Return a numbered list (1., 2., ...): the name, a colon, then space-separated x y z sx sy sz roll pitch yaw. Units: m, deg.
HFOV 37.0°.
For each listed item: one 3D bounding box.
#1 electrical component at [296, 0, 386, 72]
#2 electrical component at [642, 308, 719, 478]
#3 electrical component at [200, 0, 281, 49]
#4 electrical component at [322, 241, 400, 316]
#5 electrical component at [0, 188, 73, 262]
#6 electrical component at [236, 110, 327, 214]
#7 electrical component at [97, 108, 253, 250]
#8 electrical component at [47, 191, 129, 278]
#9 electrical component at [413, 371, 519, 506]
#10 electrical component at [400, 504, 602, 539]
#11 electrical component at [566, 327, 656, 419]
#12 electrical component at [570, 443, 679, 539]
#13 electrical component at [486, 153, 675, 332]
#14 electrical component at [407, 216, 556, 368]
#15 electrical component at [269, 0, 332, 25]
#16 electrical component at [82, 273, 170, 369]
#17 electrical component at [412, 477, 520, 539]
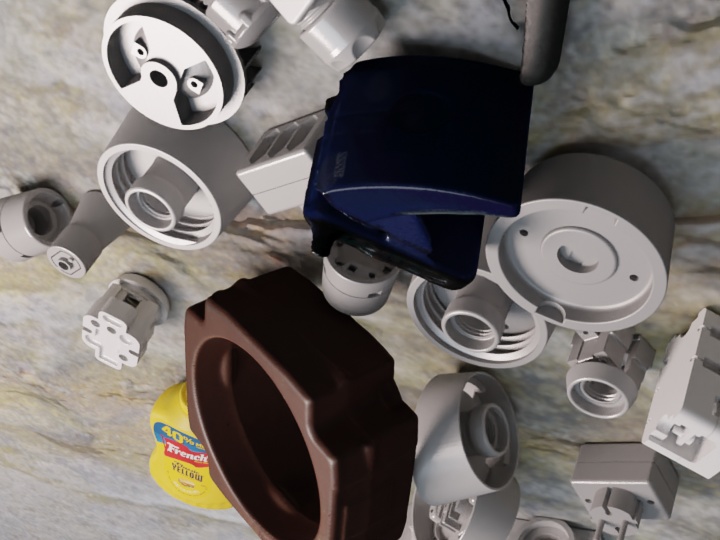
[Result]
1. electrical component: -0.019 -0.148 0.615 0.062 0.043 0.043 42 140 -15
2. electrical component: 0.224 0.080 0.684 0.056 0.089 0.050 28 142 0
3. electrical component: -0.076 -0.165 0.631 0.062 0.048 0.048 43 140 -7
4. electrical component: 0.000 0.000 0.761 0.055 0.055 0.047 23 145 7
5. electrical component: -0.270 -0.038 0.881 0.047 0.055 0.055 -14 126 36
6. electrical component: -0.029 -0.058 0.718 0.066 0.047 0.076 -13 126 40
7. electrical component: -0.135 -0.062 0.767 0.108 0.060 0.108 17 140 14
8. electrical component: -0.218 -0.026 0.854 0.044 0.065 0.044 17 140 14
9. electrical component: 0.077 0.127 0.821 0.064 0.099 0.099 -15 125 34
10. electrical component: 0.116 0.274 0.954 0.186 0.105 0.060 2 135 29
11. electrical component: 0.168 0.067 0.731 0.066 0.055 0.048 45 139 -19
12. electrical component: 0.197 0.175 0.818 0.066 0.076 0.047 -8 129 37
13. electrical component: 0.136 -0.021 0.648 0.108 0.060 0.108 17 140 14
14. electrical component: 0.084 0.021 0.727 0.108 0.060 0.108 17 140 14
15. electrical component: -0.028 -0.191 0.551 0.099 0.048 0.100 50 139 2
16. electrical component: -0.200 0.041 0.923 0.058 0.057 0.078 26 142 3
17. electrical component: 0.085 0.197 0.898 0.064 0.099 0.099 33 142 -15
